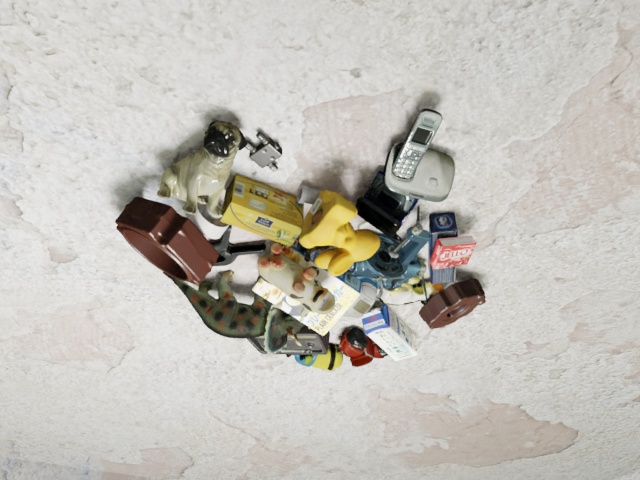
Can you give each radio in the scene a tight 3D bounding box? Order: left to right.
[{"bbox_3d":[-0.090,0.274,1.556,0.230,0.073,0.131,-2,141,20],"label":"radio"}]

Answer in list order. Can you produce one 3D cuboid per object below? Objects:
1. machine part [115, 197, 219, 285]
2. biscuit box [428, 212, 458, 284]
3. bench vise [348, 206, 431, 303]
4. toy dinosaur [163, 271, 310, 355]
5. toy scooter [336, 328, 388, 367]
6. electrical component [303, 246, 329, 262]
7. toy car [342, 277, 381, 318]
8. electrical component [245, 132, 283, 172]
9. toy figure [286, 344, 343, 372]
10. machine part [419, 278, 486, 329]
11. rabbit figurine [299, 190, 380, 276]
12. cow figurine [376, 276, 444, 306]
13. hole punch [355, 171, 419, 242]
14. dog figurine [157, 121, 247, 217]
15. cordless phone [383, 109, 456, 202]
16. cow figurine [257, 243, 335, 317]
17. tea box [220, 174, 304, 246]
[{"bbox_3d":[-0.343,0.005,1.200,0.201,0.087,0.201,15,151,36],"label":"machine part"},{"bbox_3d":[0.294,0.023,1.291,0.063,0.059,0.202,-5,139,6],"label":"biscuit box"},{"bbox_3d":[0.191,0.038,1.272,0.223,0.129,0.240,14,141,-19],"label":"bench vise"},{"bbox_3d":[-0.219,0.193,1.401,0.405,0.192,0.131,8,137,-9],"label":"toy dinosaur"},{"bbox_3d":[0.115,0.338,1.650,0.183,0.075,0.135,28,132,-33],"label":"toy scooter"},{"bbox_3d":[-0.003,-0.004,1.235,0.045,0.102,0.078,22,131,-14],"label":"electrical component"},{"bbox_3d":[0.093,0.147,1.387,0.161,0.103,0.109,-41,125,18],"label":"toy car"},{"bbox_3d":[-0.109,-0.178,1.099,0.063,0.021,0.094,-27,131,28],"label":"electrical component"},{"bbox_3d":[-0.013,0.356,1.668,0.180,0.082,0.089,24,136,-20],"label":"toy figure"},{"bbox_3d":[0.350,0.170,1.414,0.179,0.056,0.179,-21,152,-12],"label":"machine part"},{"bbox_3d":[0.052,-0.003,1.144,0.173,0.122,0.162,27,89,-29],"label":"rabbit figurine"},{"bbox_3d":[0.238,0.142,1.423,0.167,0.068,0.098,6,139,-5],"label":"cow figurine"},{"bbox_3d":[0.141,-0.074,1.153,0.142,0.092,0.115,32,166,6],"label":"hole punch"},{"bbox_3d":[-0.241,-0.162,1.089,0.173,0.121,0.190,27,104,23],"label":"dog figurine"},{"bbox_3d":[0.216,-0.171,1.058,0.146,0.089,0.184,13,133,-13],"label":"cordless phone"},{"bbox_3d":[-0.052,0.102,1.207,0.195,0.085,0.127,34,155,5],"label":"cow figurine"},{"bbox_3d":[-0.123,-0.065,1.174,0.169,0.098,0.068,22,134,-20],"label":"tea box"}]
